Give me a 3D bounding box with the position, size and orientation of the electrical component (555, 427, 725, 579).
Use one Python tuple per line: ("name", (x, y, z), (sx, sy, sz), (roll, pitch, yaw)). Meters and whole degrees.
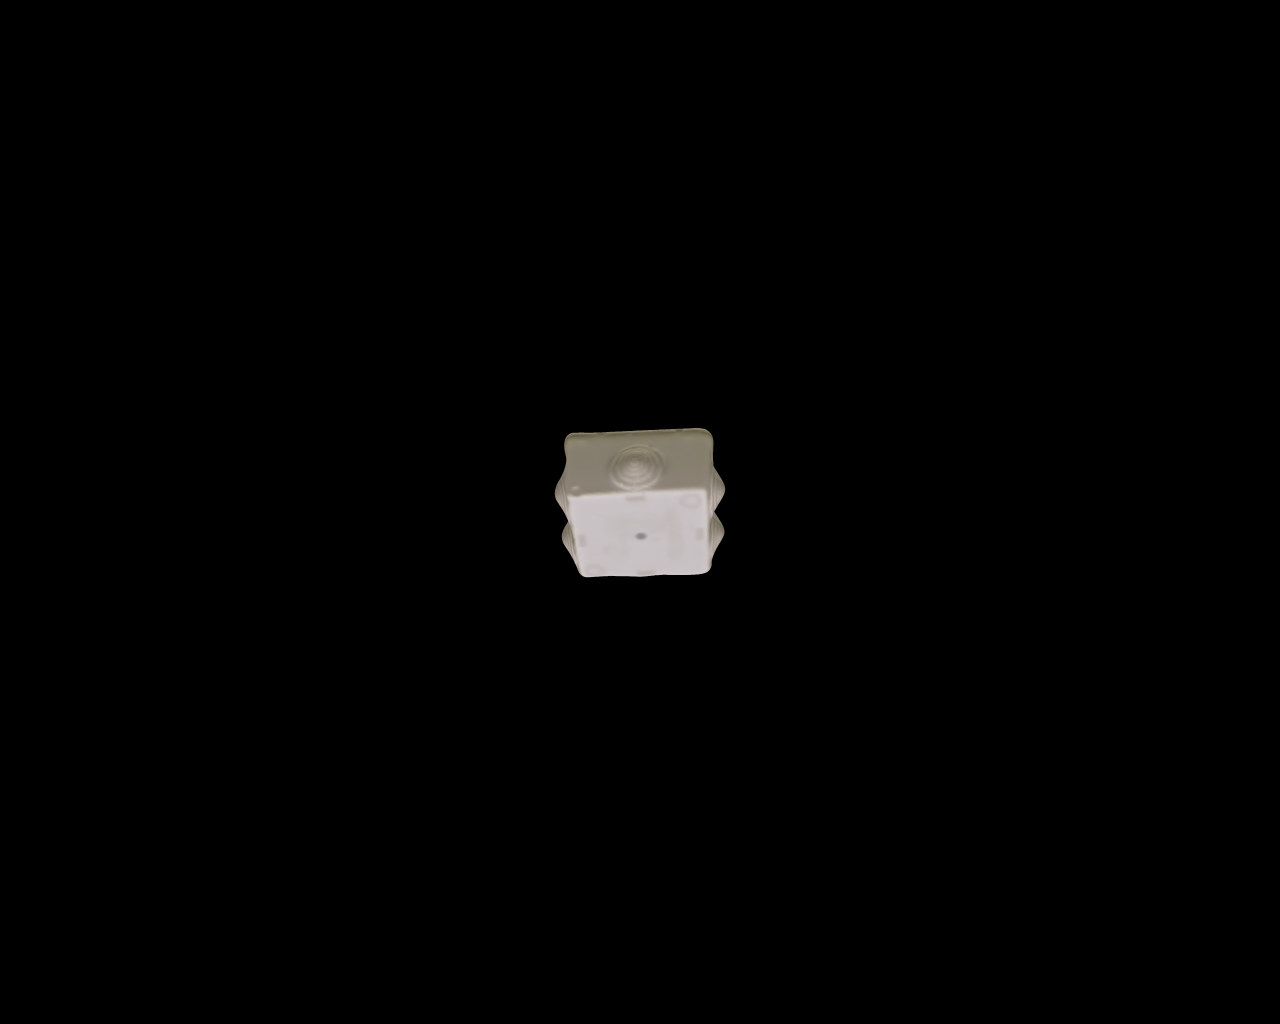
("electrical component", (0.001, -0.003, 0.650), (0.100, 0.048, 0.099), (-2, -40, 2))
